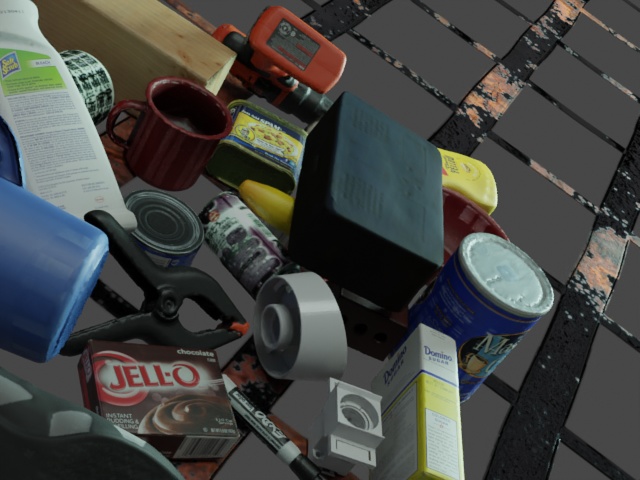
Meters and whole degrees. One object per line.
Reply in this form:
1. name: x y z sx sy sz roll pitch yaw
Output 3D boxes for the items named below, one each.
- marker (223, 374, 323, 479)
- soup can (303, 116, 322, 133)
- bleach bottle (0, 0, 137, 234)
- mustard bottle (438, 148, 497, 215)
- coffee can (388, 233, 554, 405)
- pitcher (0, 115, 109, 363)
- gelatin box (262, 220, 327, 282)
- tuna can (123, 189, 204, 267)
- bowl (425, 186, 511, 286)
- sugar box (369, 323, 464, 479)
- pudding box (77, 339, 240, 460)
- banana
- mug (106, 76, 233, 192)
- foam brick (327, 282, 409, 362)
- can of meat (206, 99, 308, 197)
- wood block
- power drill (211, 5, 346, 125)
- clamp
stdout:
1. marker: -0.043 0.159 0.883 0.121 0.020 0.020 42 35 13
2. soup can: 0.026 -0.085 1.199 0.068 0.069 0.102 -11 53 -46
3. bleach bottle: -0.243 -0.113 0.917 0.102 0.068 0.251 -14 83 -41
4. mustard bottle: 0.117 -0.083 1.282 0.191 0.058 0.096 16 38 -24
5. coffee can: 0.142 0.077 1.029 0.102 0.140 0.103 22 36 -17
6. pitcher: -0.278 -0.017 0.775 0.242 0.149 0.145 26 35 -6
7. gelatin box: -0.007 0.001 1.098 0.089 0.030 0.073 47 35 16
8. tuna can: -0.151 -0.007 0.985 0.086 0.034 0.086 21 37 -17
9. bowl: 0.136 0.007 1.188 0.162 0.055 0.162 22 36 -17
10. sugar box: 0.081 0.164 0.913 0.048 0.093 0.176 27 35 -12
11. pudding box: -0.128 0.126 0.835 0.113 0.039 0.090 10 41 -31
12. banana: 0.007 -0.018 1.071 0.197 0.037 0.070 8 40 -39
13. mug: -0.155 -0.105 1.060 0.117 0.082 0.093 12 40 -29
14. foam brick: 0.041 0.070 1.032 0.078 0.053 0.051 25 35 -12
15. can of meat: -0.066 -0.092 1.141 0.102 0.058 0.084 27 37 -10
16. wood block: -0.206 -0.208 1.138 0.206 0.091 0.090 33 34 -1
17. power drill: -0.035 -0.189 1.206 0.184 0.057 0.188 32 -10 -13
18. clamp: -0.141 0.062 0.886 0.171 0.039 0.120 29 76 -26
